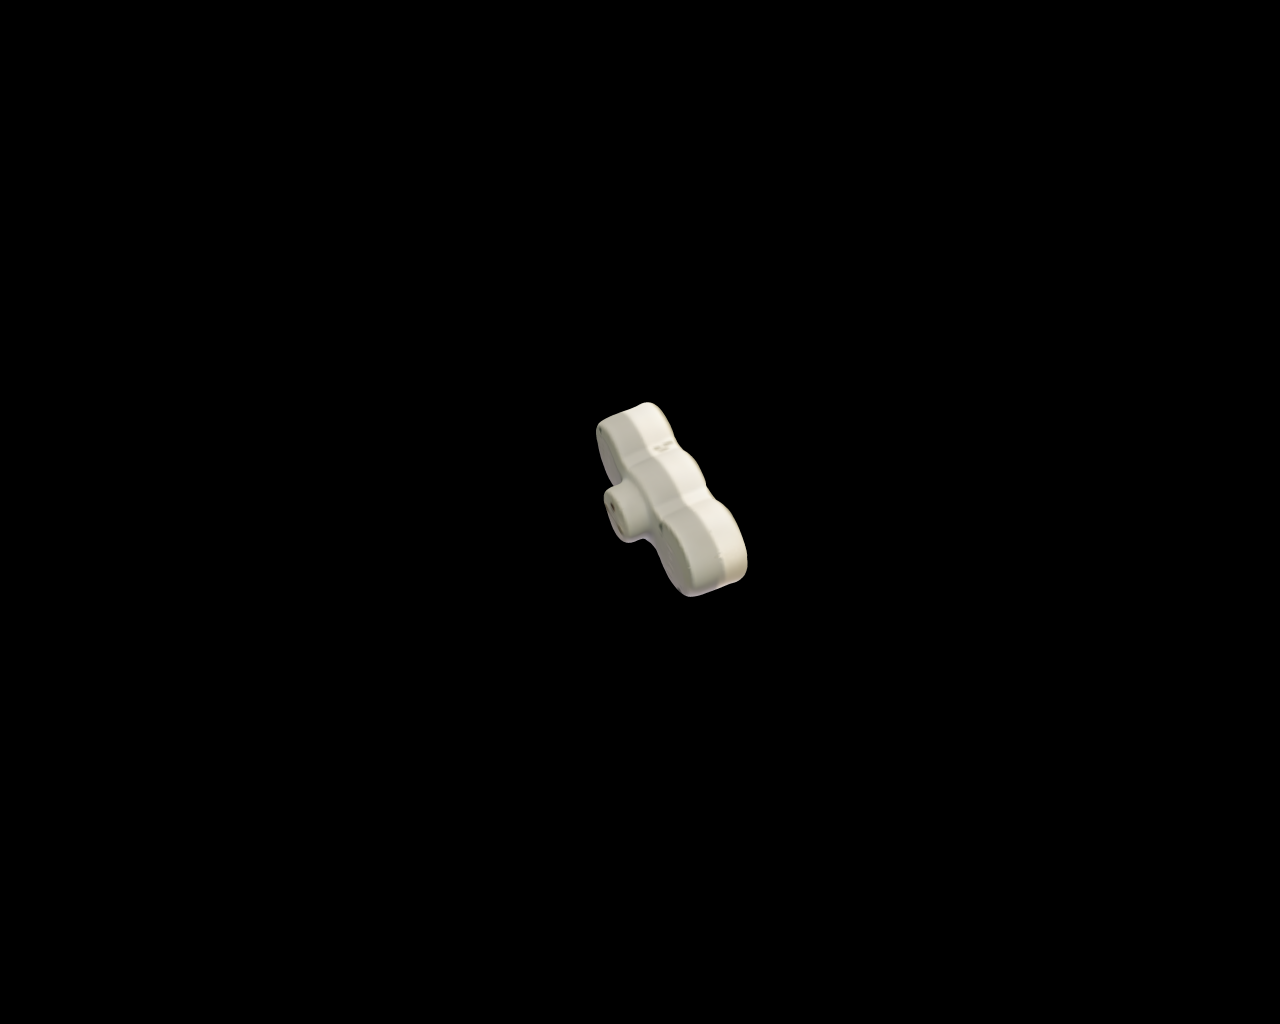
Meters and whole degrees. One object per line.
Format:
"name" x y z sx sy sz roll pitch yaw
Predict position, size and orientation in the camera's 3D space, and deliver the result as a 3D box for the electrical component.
"electrical component" 0.001 -0.003 0.650 0.074 0.138 0.052 -21 -36 -16
